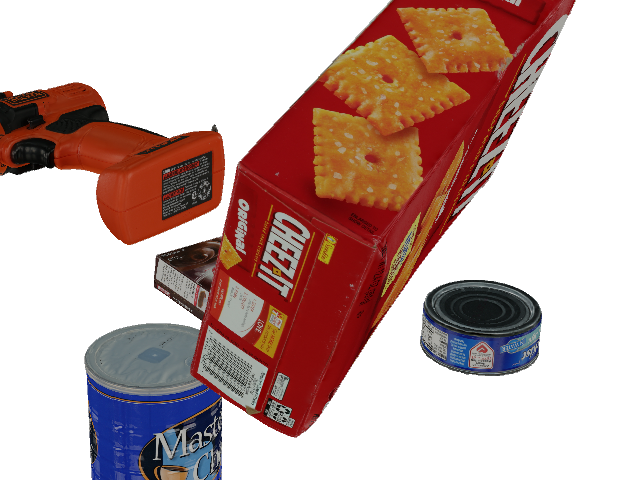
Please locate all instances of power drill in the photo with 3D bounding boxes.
[{"bbox_3d":[-0.173,-0.055,0.714,0.188,0.057,0.184,20,32,31],"label":"power drill"}]

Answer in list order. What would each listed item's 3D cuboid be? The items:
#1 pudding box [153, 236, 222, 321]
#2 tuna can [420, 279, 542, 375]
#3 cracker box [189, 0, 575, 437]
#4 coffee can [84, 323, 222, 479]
[{"bbox_3d":[-0.085,0.035,0.995,0.090,0.039,0.113,29,33,34],"label":"pudding box"},{"bbox_3d":[0.115,0.061,0.767,0.086,0.034,0.086,1,25,0],"label":"tuna can"},{"bbox_3d":[0.033,-0.030,0.511,0.072,0.213,0.164,32,-37,10],"label":"cracker box"},{"bbox_3d":[-0.126,0.148,0.819,0.103,0.140,0.103,2,22,-1],"label":"coffee can"}]
